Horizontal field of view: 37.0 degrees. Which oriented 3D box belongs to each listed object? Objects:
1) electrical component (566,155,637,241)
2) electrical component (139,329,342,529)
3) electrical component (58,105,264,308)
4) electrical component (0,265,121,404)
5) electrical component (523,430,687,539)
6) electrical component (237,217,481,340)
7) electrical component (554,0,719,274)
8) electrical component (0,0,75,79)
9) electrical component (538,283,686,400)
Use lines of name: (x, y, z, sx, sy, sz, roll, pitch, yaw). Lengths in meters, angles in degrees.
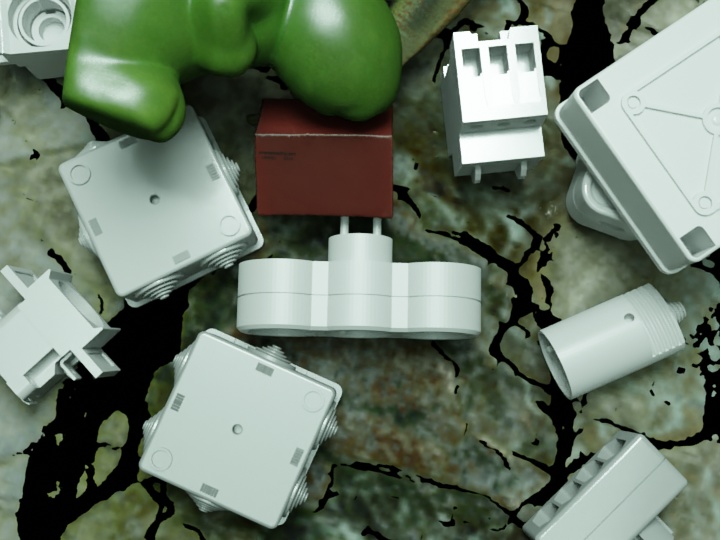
electrical component: (0.158, -0.068, 0.619, 0.054, 0.059, 0.095, 20, 84, 1)
electrical component: (-0.067, 0.089, 0.606, 0.100, 0.048, 0.099, 24, 85, 2)
electrical component: (-0.114, -0.037, 0.619, 0.100, 0.048, 0.099, -26, 85, -3)
electrical component: (-0.180, 0.038, 0.614, 0.064, 0.042, 0.081, -43, 86, -1)
electrical component: (0.149, 0.146, 0.603, 0.083, 0.047, 0.075, -44, 86, -4)
electrical component: (0.000, 0.000, 0.614, 0.138, 0.052, 0.073, 1, 81, -1)
electrical component: (0.177, -0.072, 0.560, 0.109, 0.056, 0.108, -34, 85, -4)
electrical component: (-0.181, -0.177, 0.625, 0.079, 0.063, 0.121, -5, 84, -1)
electrical component: (0.148, 0.038, 0.616, 0.081, 0.043, 0.043, -23, 85, -3)
